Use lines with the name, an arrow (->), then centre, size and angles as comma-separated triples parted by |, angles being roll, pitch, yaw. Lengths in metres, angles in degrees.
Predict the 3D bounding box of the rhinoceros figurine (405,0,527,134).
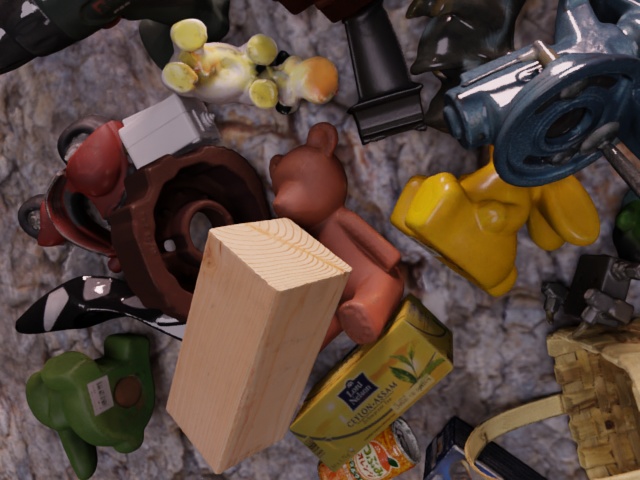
rhinoceros figurine -> 0.139, -0.191, 0.485 | 0.112, 0.073, 0.190 | 23, 93, -24

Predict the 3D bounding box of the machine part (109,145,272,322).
machine part -> -0.120, -0.006, 0.536 | 0.056, 0.179, 0.179 | -10, 98, 41

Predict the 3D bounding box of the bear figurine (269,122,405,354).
bear figurine -> 0.001, -0.003, 0.529 | 0.120, 0.132, 0.195 | -22, 101, 42

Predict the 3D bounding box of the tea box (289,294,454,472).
tea box -> 0.055, 0.144, 0.554 | 0.068, 0.098, 0.169 | 43, 105, 3

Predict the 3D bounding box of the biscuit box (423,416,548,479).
biscuit box -> 0.207, 0.275, 0.558 | 0.203, 0.063, 0.059 | 34, 107, 6

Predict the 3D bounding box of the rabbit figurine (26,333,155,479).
rabbit figurine -> -0.281, 0.195, 0.654 | 0.170, 0.121, 0.159 | -10, 105, 33

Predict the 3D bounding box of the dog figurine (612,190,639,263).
dog figurine -> 0.344, 0.014, 0.401 | 0.192, 0.219, 0.108 | 22, 101, 8

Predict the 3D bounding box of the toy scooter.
toy scooter -> -0.252, -0.040, 0.610 | 0.135, 0.075, 0.184 | 43, 109, 3

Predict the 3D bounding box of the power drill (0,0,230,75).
power drill -> -0.183, -0.214, 0.497 | 0.232, 0.207, 0.086 | -33, 85, 14

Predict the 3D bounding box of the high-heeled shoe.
high-heeled shoe -> -0.207, 0.103, 0.600 | 0.249, 0.086, 0.145 | -22, 70, -2

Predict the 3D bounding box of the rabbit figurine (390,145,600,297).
rabbit figurine -> 0.171, -0.044, 0.490 | 0.162, 0.122, 0.173 | 33, 87, 4

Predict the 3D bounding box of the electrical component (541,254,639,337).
electrical component -> 0.246, 0.049, 0.490 | 0.045, 0.102, 0.078 | 15, 95, -2

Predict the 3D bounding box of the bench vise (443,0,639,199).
bench vise -> 0.221, -0.088, 0.390 | 0.224, 0.128, 0.241 | -16, 56, -6

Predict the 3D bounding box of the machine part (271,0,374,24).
machine part -> 0.017, -0.317, 0.473 | 0.201, 0.087, 0.201 | -28, 78, 17

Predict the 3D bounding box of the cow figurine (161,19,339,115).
cow figurine -> -0.070, -0.161, 0.539 | 0.167, 0.098, 0.068 | 7, 94, -16

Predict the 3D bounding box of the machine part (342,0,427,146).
machine part -> 0.057, -0.169, 0.533 | 0.084, 0.039, 0.138 | -10, 98, 20
